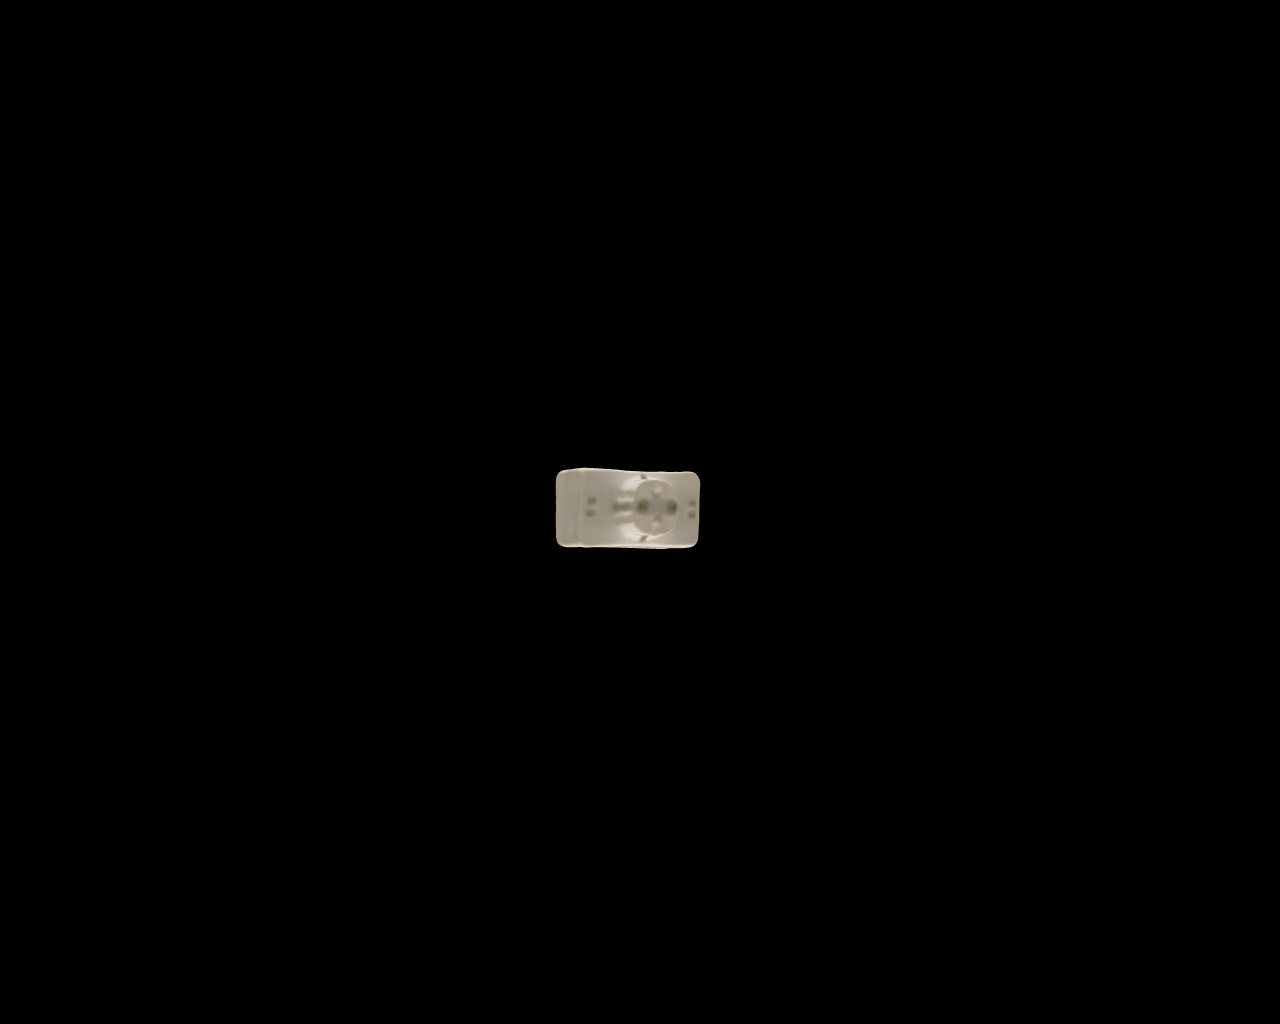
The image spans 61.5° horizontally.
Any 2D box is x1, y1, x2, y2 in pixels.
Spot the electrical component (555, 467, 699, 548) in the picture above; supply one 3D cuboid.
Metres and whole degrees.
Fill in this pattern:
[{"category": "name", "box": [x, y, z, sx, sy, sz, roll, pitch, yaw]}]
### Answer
[{"category": "electrical component", "box": [0.001, -0.003, 0.650, 0.083, 0.047, 0.075, 2, -3, -27]}]
